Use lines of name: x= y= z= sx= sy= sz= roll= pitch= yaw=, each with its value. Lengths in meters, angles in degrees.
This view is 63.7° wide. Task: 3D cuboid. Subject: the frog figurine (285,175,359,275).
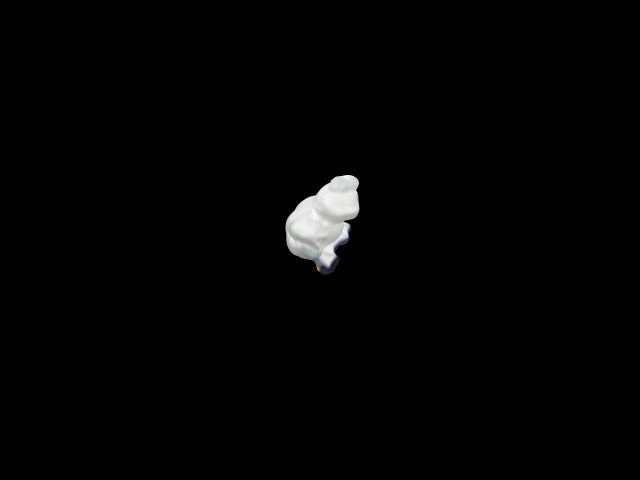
frog figurine: x=0.003 y=-0.043 z=0.850 sx=0.124 sy=0.155 sz=0.139 roll=33 pitch=56 yaw=26
